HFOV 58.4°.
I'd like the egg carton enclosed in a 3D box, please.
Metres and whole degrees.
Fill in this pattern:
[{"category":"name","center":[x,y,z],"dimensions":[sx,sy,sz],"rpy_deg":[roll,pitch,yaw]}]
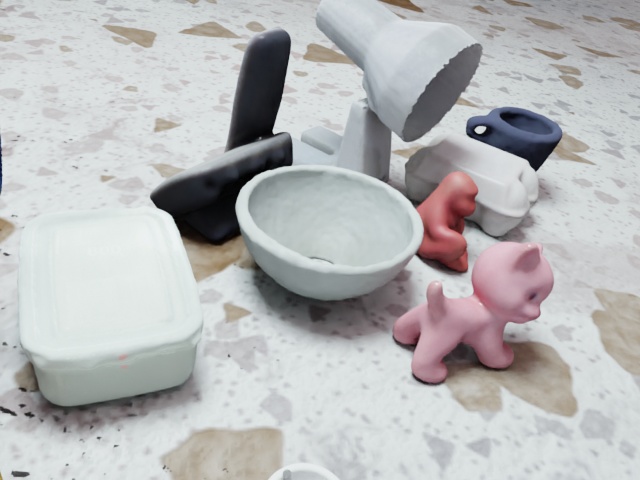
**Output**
[{"category":"egg carton","center":[0.178,-0.069,0.671],"dimensions":[0.150,0.069,0.107],"rpy_deg":[26,38,20]}]

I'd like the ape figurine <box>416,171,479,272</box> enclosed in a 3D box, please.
[{"category":"ape figurine","center":[0.131,-0.025,0.579],"dimensions":[0.076,0.092,0.078],"rpy_deg":[26,38,21]}]

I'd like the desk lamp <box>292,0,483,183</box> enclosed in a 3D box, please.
[{"category":"desk lamp","center":[0.054,-0.156,0.633],"dimensions":[0.202,0.213,0.118],"rpy_deg":[31,40,26]}]

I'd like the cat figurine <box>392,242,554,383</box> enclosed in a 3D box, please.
[{"category":"cat figurine","center":[0.132,0.044,0.459],"dimensions":[0.128,0.118,0.067],"rpy_deg":[-7,39,-24]}]

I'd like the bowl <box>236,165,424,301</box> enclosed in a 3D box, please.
[{"category":"bowl","center":[0.005,0.002,0.521],"dimensions":[0.167,0.075,0.167],"rpy_deg":[8,35,-5]}]

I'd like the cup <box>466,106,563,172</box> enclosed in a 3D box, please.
[{"category":"cup","center":[0.232,-0.110,0.721],"dimensions":[0.118,0.095,0.091],"rpy_deg":[5,36,-8]}]

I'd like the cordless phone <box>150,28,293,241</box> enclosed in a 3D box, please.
[{"category":"cordless phone","center":[-0.087,-0.107,0.551],"dimensions":[0.094,0.185,0.148],"rpy_deg":[27,38,22]}]
